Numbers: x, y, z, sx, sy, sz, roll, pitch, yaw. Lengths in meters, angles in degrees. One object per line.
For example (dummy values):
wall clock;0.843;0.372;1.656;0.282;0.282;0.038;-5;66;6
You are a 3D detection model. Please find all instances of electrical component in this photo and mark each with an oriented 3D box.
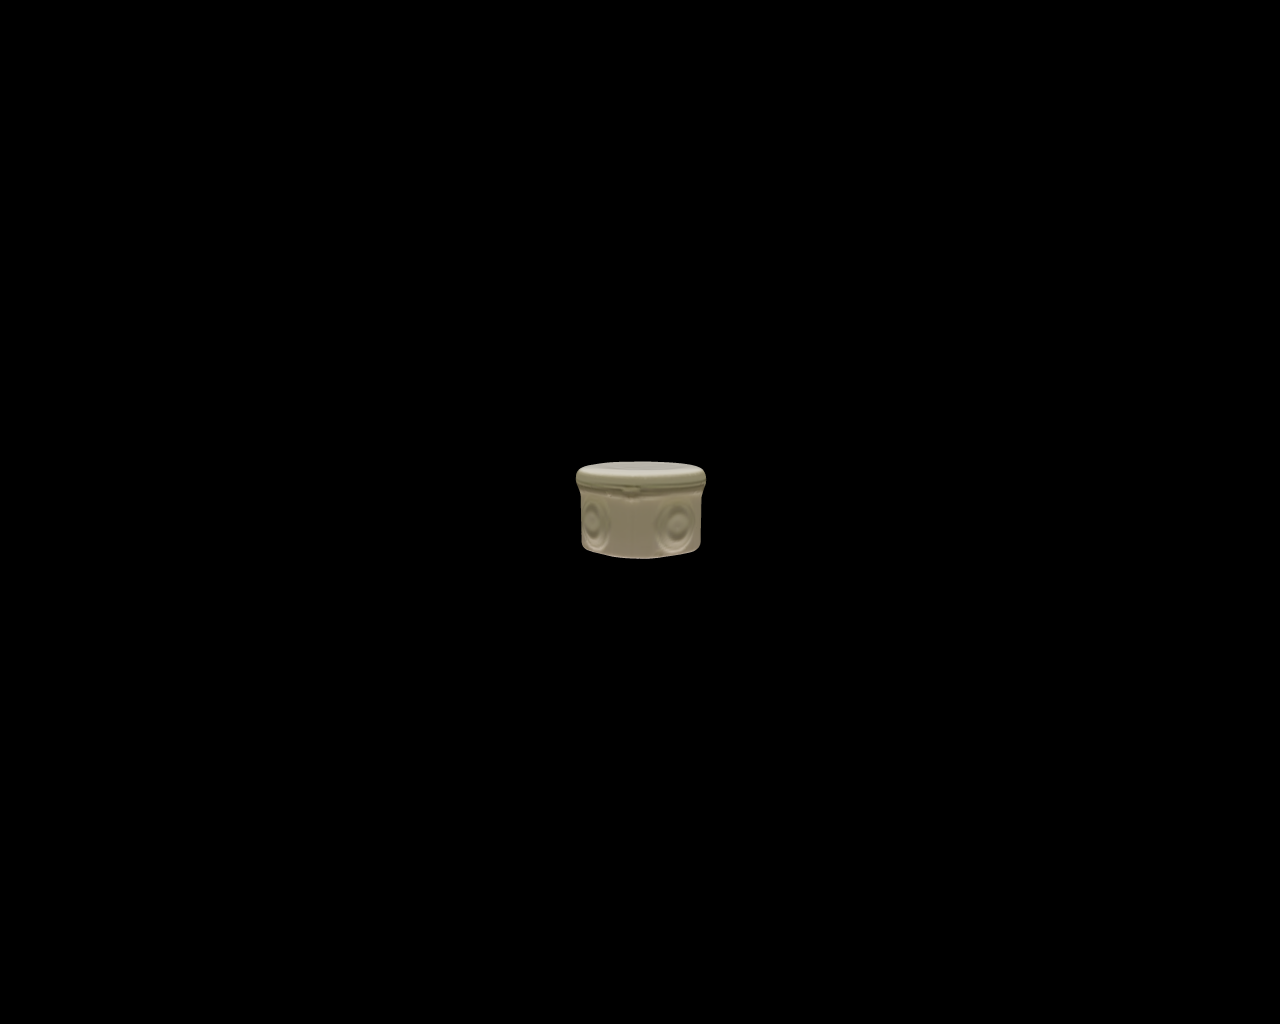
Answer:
electrical component;0.001;-0.003;0.650;0.080;0.051;0.080;0;8;0
